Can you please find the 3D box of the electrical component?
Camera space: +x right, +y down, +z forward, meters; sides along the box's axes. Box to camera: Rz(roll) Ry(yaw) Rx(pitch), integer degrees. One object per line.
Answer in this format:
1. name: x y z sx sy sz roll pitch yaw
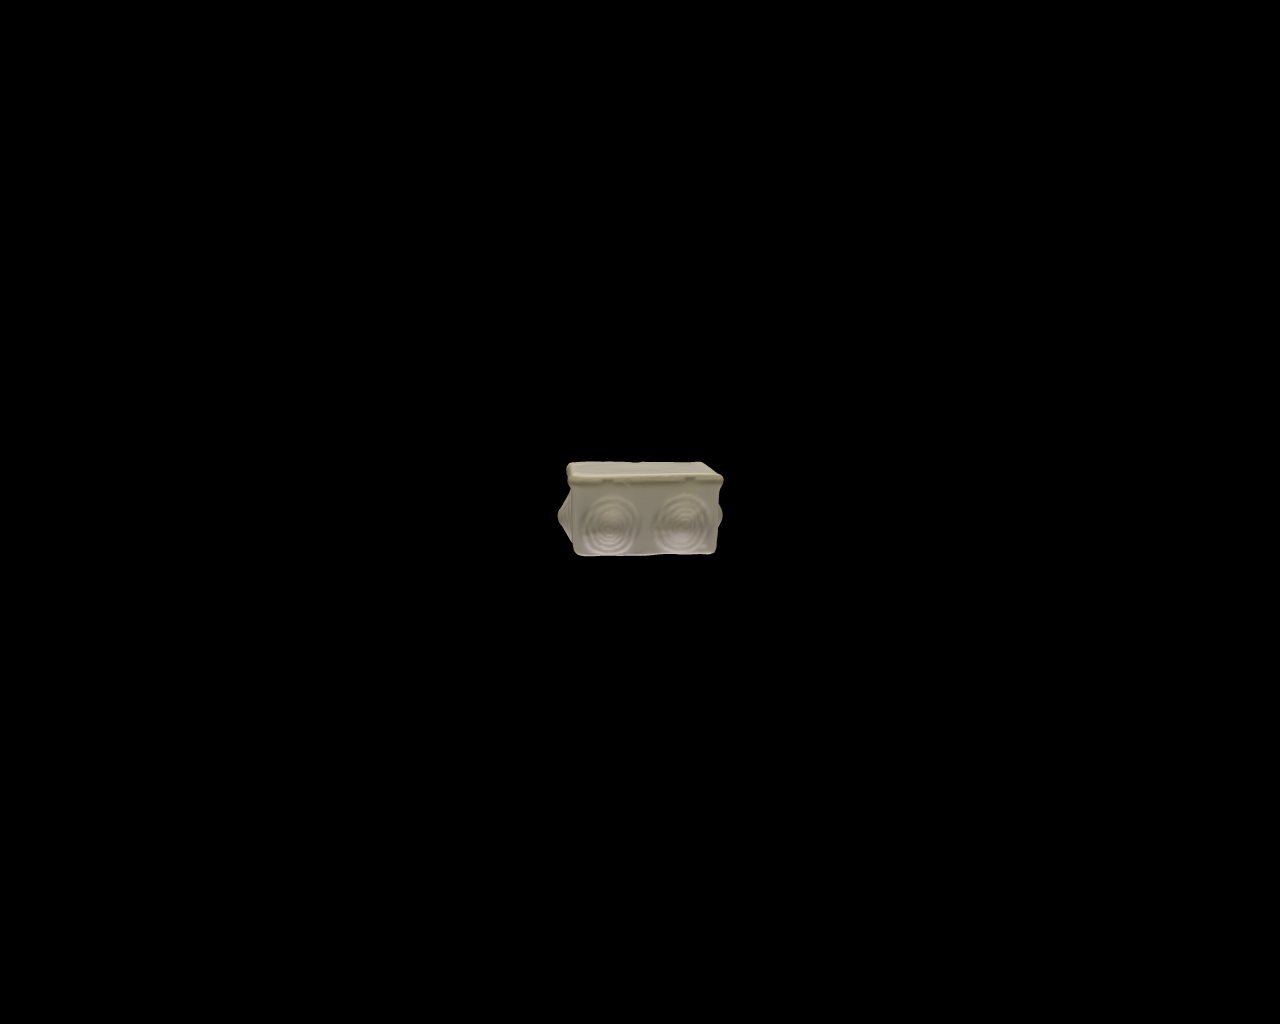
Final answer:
1. electrical component: 0.001 -0.003 0.650 0.100 0.048 0.100 -1 8 -5
